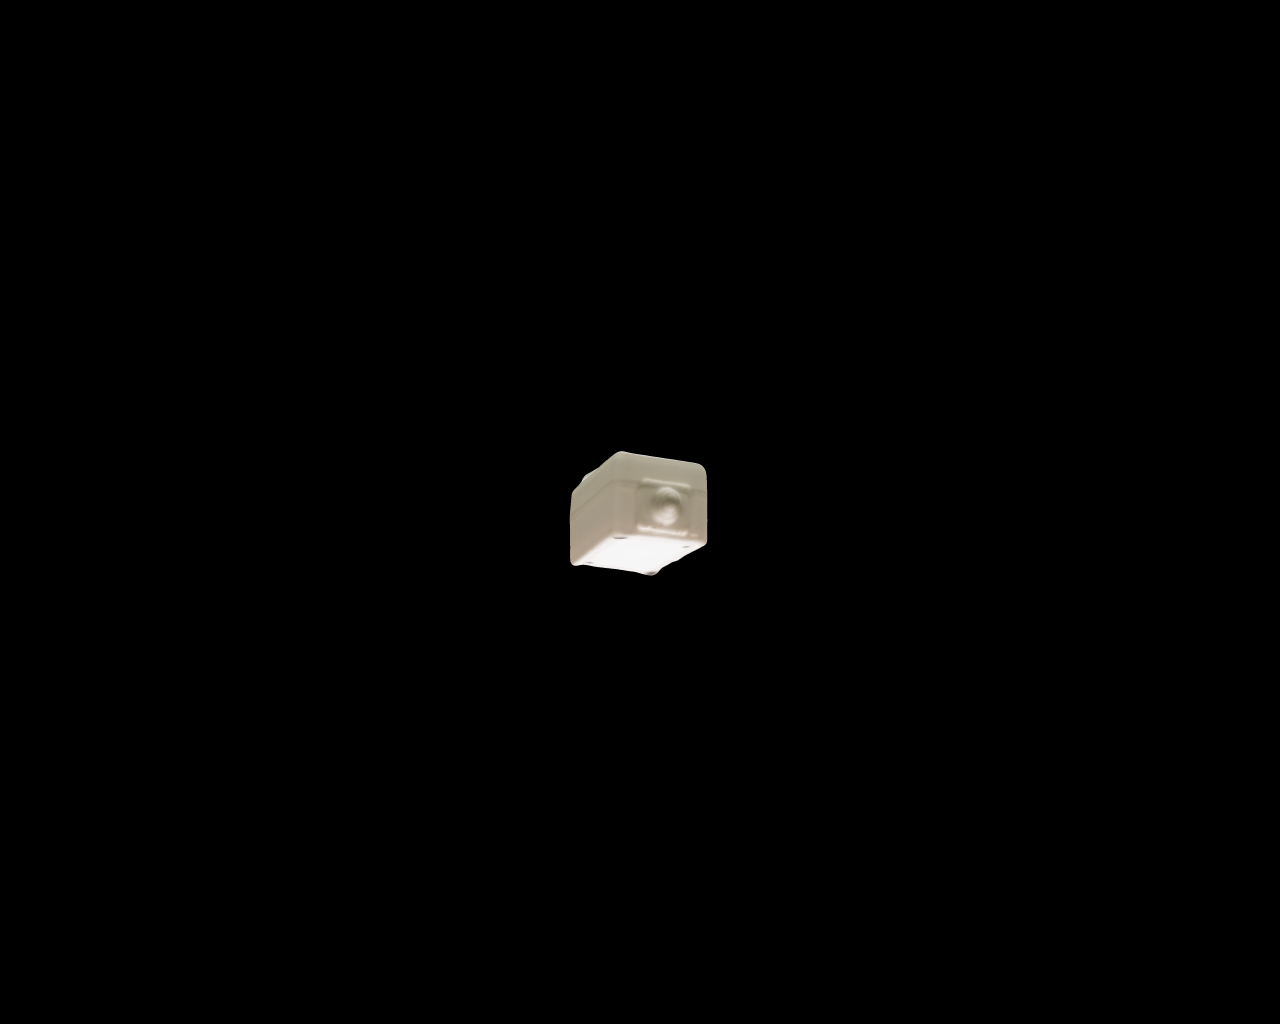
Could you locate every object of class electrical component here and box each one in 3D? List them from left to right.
[{"bbox_3d":[0.001,-0.003,0.650,0.062,0.061,0.096,8,-20,-22],"label":"electrical component"}]
